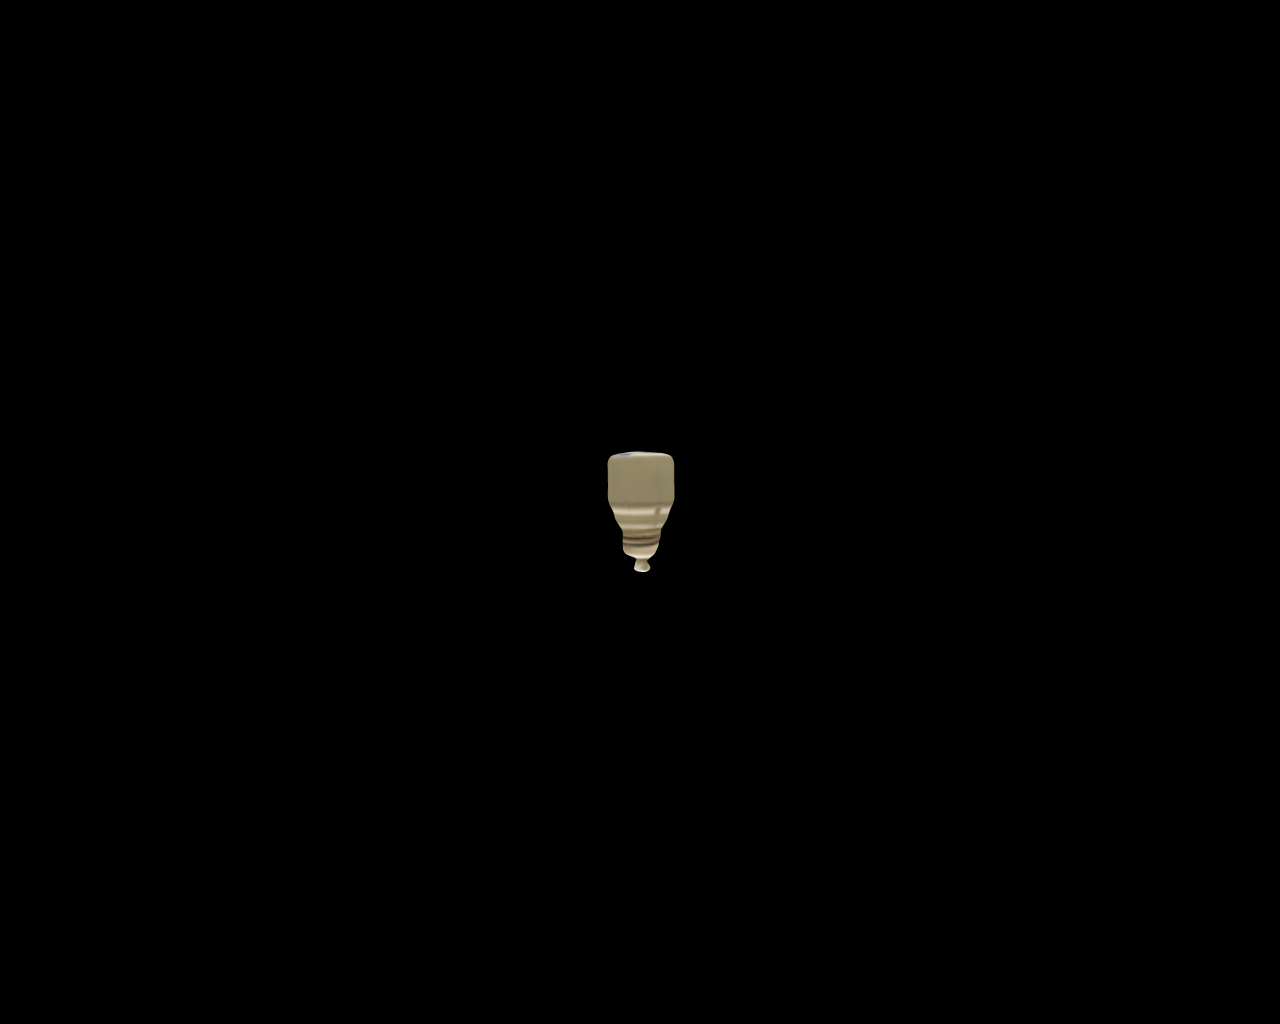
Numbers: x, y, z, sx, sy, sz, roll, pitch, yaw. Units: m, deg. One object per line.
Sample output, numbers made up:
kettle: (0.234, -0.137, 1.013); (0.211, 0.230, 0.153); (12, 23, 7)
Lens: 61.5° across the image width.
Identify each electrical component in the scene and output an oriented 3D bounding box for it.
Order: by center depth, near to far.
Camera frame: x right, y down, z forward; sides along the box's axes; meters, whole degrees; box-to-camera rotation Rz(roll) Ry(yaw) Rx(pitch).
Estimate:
electrical component: (0.001, -0.003, 0.650); (0.040, 0.078, 0.040); (0, 3, 0)
